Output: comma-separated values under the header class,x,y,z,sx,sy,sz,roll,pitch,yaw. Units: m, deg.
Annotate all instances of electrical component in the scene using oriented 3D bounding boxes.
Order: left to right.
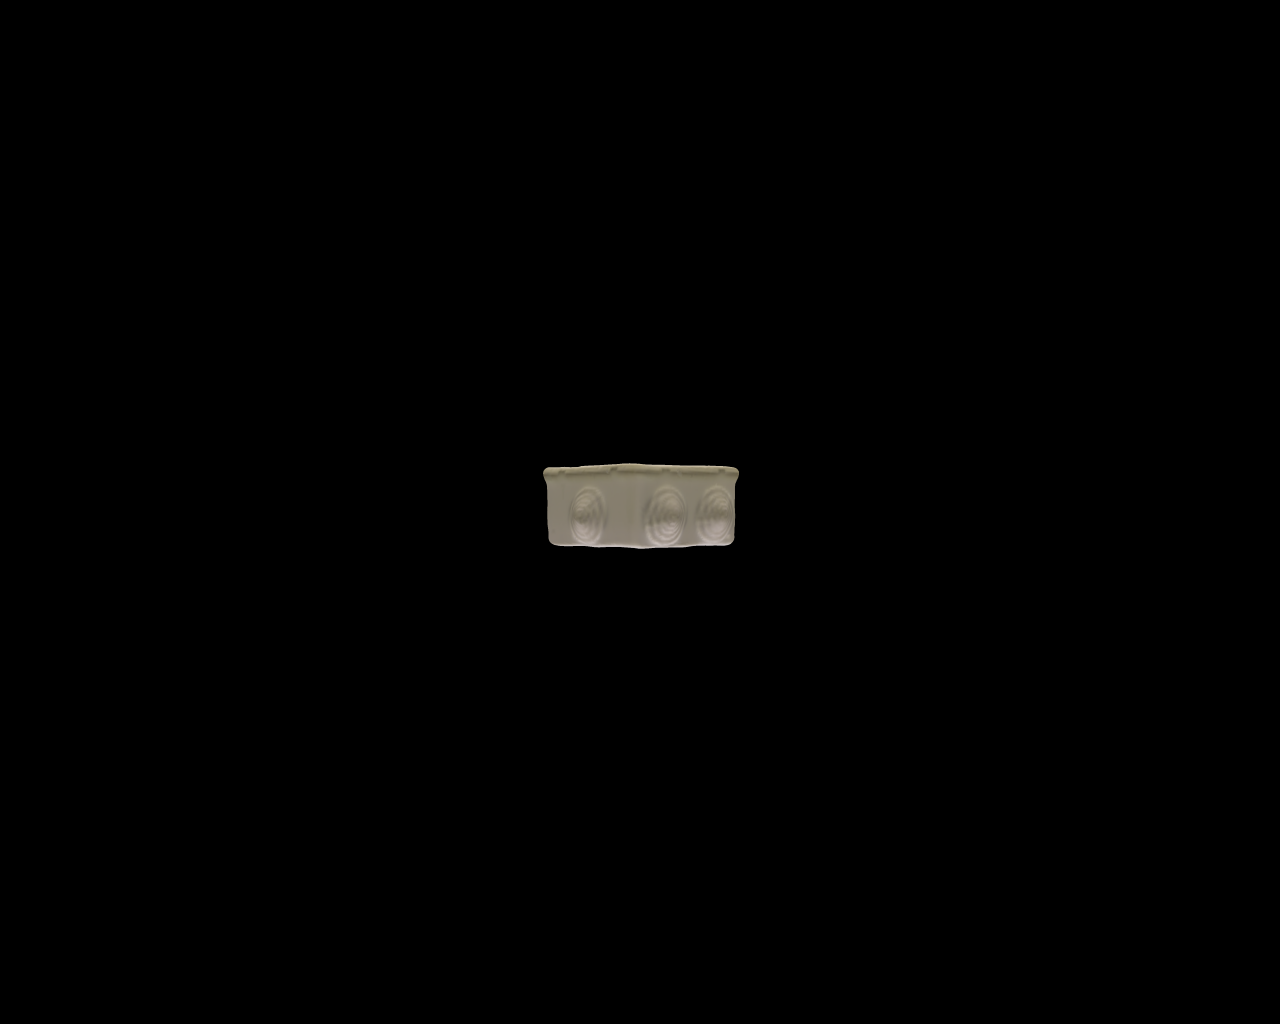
class,x,y,z,sx,sy,sz,roll,pitch,yaw
electrical component,0.001,-0.003,0.650,0.100,0.048,0.099,0,0,-44
